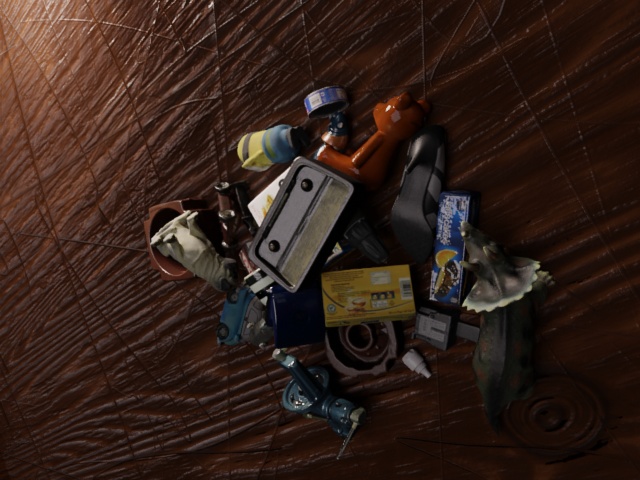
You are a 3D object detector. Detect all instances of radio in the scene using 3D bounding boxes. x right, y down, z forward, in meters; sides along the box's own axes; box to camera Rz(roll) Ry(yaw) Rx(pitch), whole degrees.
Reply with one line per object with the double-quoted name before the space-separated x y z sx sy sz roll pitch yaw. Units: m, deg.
"radio" -0.028 -0.031 0.981 0.131 0.073 0.229 34 104 19

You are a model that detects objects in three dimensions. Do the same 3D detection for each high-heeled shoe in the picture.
"high-heeled shoe" 0.197 -0.084 0.995 0.086 0.145 0.248 15 135 30

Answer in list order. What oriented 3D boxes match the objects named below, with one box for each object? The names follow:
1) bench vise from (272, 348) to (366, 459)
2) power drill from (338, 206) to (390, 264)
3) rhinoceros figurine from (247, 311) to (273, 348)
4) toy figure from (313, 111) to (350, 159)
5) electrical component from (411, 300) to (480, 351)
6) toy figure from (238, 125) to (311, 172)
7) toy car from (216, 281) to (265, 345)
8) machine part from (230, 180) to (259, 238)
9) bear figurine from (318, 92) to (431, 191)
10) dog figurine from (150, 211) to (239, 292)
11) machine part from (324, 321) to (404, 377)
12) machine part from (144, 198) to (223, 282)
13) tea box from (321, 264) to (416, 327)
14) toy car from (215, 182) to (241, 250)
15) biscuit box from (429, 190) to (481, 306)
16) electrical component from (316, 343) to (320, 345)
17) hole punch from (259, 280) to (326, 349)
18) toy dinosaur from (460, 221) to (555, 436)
"bench vise" -0.014 0.319 1.134 0.240 0.129 0.224 56 160 -24
"power drill" -0.002 -0.003 1.047 0.207 0.086 0.232 -39 77 27
"rhinoceros figurine" -0.080 0.175 1.196 0.190 0.112 0.073 -39 78 26
"toy figure" 0.021 -0.187 1.090 0.064 0.058 0.154 39 117 27
"electrical component" 0.235 0.166 1.005 0.119 0.048 0.074 20 110 33
"toy figure" -0.103 -0.204 1.164 0.180 0.082 0.089 -16 70 44
"toy car" -0.177 0.182 1.283 0.103 0.109 0.161 20 99 8
"machine part" -0.167 -0.068 1.236 0.039 0.084 0.139 -20 77 6
"bear figurine" 0.104 -0.193 0.992 0.132 0.120 0.195 39 117 29
"dog figurine" -0.286 0.041 1.247 0.190 0.121 0.172 55 162 -22
"machine part" 0.087 0.193 1.100 0.180 0.056 0.179 3 97 28
"machine part" -0.349 0.000 1.374 0.202 0.087 0.200 -8 93 38
"tea box" 0.089 0.106 1.019 0.170 0.068 0.098 -4 71 2
"toy car" -0.209 -0.057 1.227 0.202 0.053 0.089 -115 24 -56
"biscuit box" 0.242 0.012 0.962 0.059 0.063 0.202 10 104 33
"electrical component" -0.009 0.195 1.169 0.094 0.021 0.063 19 116 -15
"hole punch" -0.047 0.149 1.073 0.092 0.142 0.115 -117 27 -52
"toy dinosaur" 0.296 0.171 0.871 0.131 0.192 0.404 3 99 35
